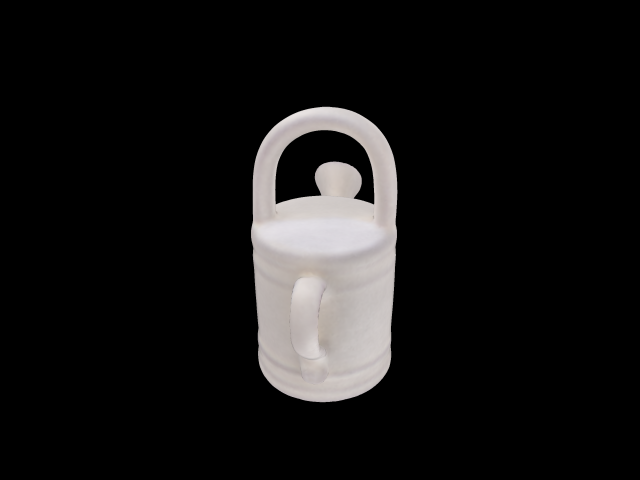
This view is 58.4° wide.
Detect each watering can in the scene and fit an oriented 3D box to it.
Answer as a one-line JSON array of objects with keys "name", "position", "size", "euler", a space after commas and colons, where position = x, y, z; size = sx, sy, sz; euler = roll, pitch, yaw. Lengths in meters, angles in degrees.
[{"name": "watering can", "position": [0.001, 0.001, 0.400], "size": [0.101, 0.194, 0.172], "euler": [-7, 28, -12]}]
